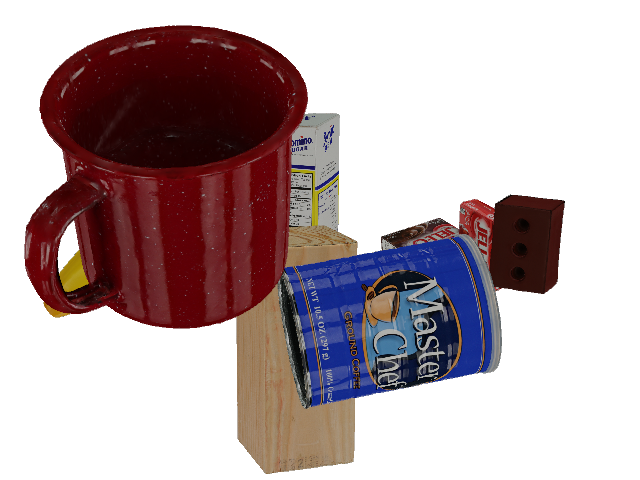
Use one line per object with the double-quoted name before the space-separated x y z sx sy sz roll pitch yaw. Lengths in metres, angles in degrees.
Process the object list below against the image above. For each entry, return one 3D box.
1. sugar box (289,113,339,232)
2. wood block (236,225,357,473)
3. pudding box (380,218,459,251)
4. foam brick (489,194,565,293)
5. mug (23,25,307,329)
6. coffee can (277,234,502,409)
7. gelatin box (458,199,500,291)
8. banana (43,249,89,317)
"sugar box" -0.011 -0.041 1.118 0.048 0.176 0.093 2 14 15
"wood block" -0.023 0.096 0.981 0.090 0.206 0.091 -4 12 -20
"pudding box" 0.161 0.010 1.607 0.113 0.039 0.090 -20 29 -23
"foam brick" 0.183 0.003 0.949 0.053 0.078 0.051 8 16 24
"mug" -0.059 -0.015 0.392 0.093 0.081 0.117 27 47 24
"coffee can" 0.047 0.058 0.770 0.140 0.103 0.103 -10 1 -7
"gelatin box" 0.196 0.004 1.268 0.030 0.089 0.073 -17 32 -29
"banana" -0.120 -0.033 0.676 0.069 0.198 0.037 9 28 -26
